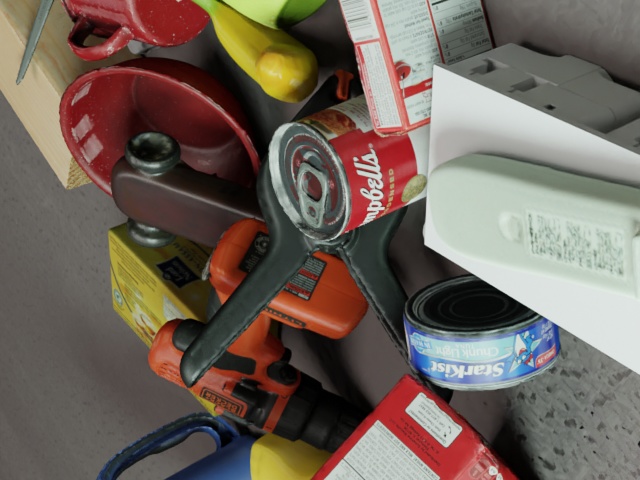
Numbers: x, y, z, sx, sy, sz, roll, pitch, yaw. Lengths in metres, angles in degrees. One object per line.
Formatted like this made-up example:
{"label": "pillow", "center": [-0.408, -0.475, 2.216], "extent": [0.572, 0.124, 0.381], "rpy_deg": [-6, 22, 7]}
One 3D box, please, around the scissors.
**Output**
{"label": "scissors", "center": [-0.189, -0.214, 0.827], "extent": [0.096, 0.016, 0.202], "rpy_deg": [16, 97, 36]}

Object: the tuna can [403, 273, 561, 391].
{"label": "tuna can", "center": [0.090, 0.049, 0.595], "extent": [0.086, 0.086, 0.034], "rpy_deg": [17, 122, 51]}

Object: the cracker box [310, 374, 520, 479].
{"label": "cracker box", "center": [0.028, 0.200, 0.618], "extent": [0.072, 0.213, 0.164], "rpy_deg": [39, 174, 35]}

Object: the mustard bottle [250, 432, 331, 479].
{"label": "mustard bottle", "center": [0.022, 0.211, 0.830], "extent": [0.192, 0.058, 0.096], "rpy_deg": [9, 121, 53]}

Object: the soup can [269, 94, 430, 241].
{"label": "soup can", "center": [0.031, -0.048, 0.601], "extent": [0.069, 0.102, 0.068], "rpy_deg": [33, 135, 41]}

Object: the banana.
{"label": "banana", "center": [-0.036, -0.117, 0.675], "extent": [0.037, 0.069, 0.198], "rpy_deg": [-63, 28, 12]}

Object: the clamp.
{"label": "clamp", "center": [-0.004, 0.001, 0.652], "extent": [0.036, 0.164, 0.210], "rpy_deg": [121, 148, -80]}

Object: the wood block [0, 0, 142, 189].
{"label": "wood block", "center": [-0.226, -0.157, 0.927], "extent": [0.206, 0.090, 0.091], "rpy_deg": [53, 146, 21]}

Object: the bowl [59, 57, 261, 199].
{"label": "bowl", "center": [-0.110, -0.082, 0.796], "extent": [0.162, 0.055, 0.162], "rpy_deg": [14, 142, 11]}

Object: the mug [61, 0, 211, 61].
{"label": "mug", "center": [-0.134, -0.175, 0.761], "extent": [0.082, 0.117, 0.093], "rpy_deg": [23, 159, 42]}

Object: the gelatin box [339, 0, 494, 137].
{"label": "gelatin box", "center": [0.053, -0.107, 0.559], "extent": [0.030, 0.073, 0.089], "rpy_deg": [3, 114, 56]}

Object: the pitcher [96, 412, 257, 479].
{"label": "pitcher", "center": [-0.143, 0.271, 0.942], "extent": [0.149, 0.242, 0.145], "rpy_deg": [33, 138, 52]}

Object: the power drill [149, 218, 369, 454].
{"label": "power drill", "center": [-0.025, 0.078, 0.750], "extent": [0.184, 0.057, 0.188], "rpy_deg": [24, 141, 0]}

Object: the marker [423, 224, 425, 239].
{"label": "marker", "center": [0.106, 0.008, 0.607], "extent": [0.121, 0.020, 0.020], "rpy_deg": [23, 128, 48]}
